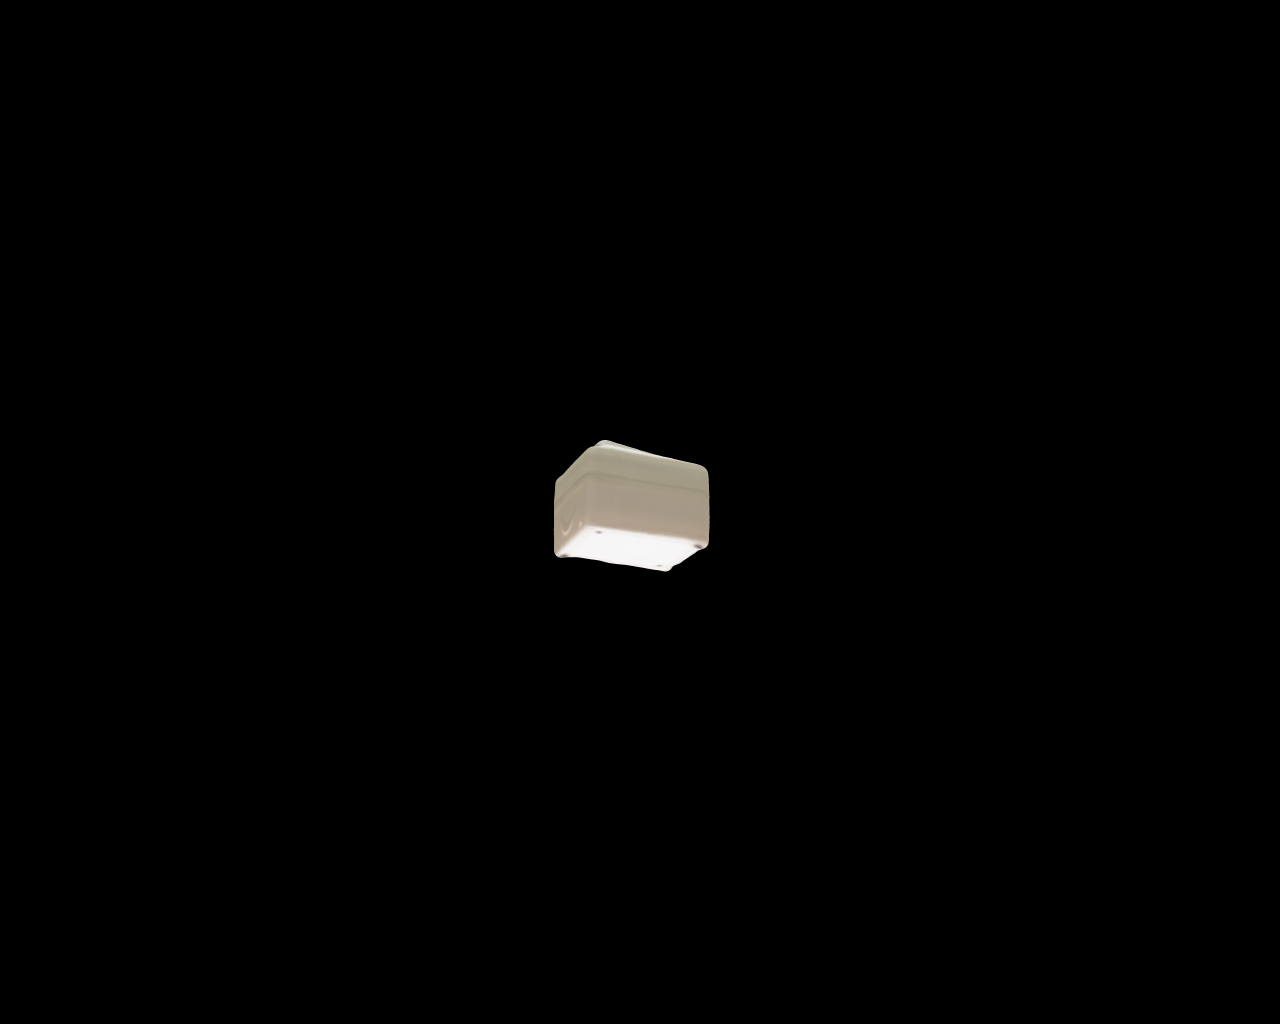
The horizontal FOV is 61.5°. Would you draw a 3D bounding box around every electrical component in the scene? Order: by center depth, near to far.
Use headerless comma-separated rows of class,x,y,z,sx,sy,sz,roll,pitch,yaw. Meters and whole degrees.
electrical component,0.001,-0.003,0.650,0.096,0.061,0.061,9,-24,-22
